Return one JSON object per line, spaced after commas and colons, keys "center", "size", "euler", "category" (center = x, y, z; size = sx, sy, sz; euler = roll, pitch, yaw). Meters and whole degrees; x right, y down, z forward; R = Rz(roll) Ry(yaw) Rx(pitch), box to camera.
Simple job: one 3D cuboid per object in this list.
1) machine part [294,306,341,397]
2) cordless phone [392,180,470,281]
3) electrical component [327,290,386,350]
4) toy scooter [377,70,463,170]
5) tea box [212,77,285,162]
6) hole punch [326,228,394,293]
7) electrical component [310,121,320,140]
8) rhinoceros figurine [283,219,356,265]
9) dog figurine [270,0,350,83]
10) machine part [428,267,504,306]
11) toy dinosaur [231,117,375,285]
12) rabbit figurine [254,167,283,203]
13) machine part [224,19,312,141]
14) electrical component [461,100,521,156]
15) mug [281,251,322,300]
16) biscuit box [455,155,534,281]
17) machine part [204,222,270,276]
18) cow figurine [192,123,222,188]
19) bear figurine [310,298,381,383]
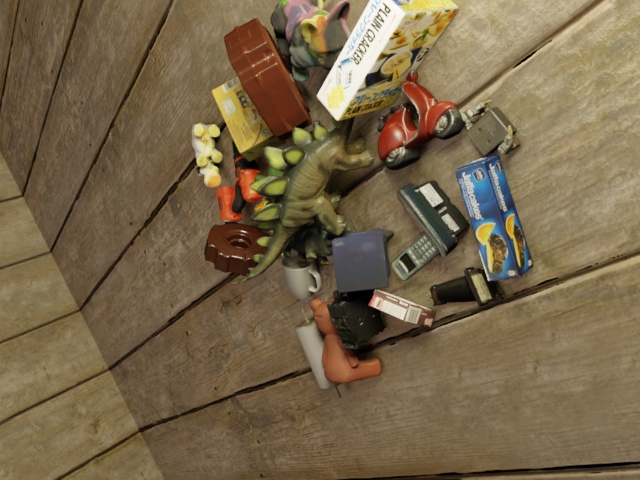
{"center": [0.002, 0.279, 1.336], "size": [0.079, 0.079, 0.243], "euler": [-21, 92, 49], "category": "machine part"}
{"center": [0.175, -0.012, 1.015], "size": [0.146, 0.089, 0.184], "euler": [54, 142, 12], "category": "cordless phone"}
{"center": [0.079, 0.156, 1.168], "size": [0.058, 0.115, 0.134], "euler": [-7, 105, 45], "category": "electrical component"}
{"center": [0.158, -0.212, 0.941], "size": [0.184, 0.075, 0.135], "euler": [-31, 79, 50], "category": "toy scooter"}
{"center": [-0.159, -0.273, 1.195], "size": [0.098, 0.068, 0.169], "euler": [-25, 77, 7], "category": "tea box"}
{"center": [0.084, 0.044, 1.094], "size": [0.142, 0.092, 0.115], "euler": [-7, 109, 14], "category": "hole punch"}
{"center": [0.004, -0.205, 1.144], "size": [0.063, 0.021, 0.093], "euler": [23, 123, 38], "category": "electrical component"}
{"center": [-0.002, -0.004, 1.194], "size": [0.190, 0.073, 0.112], "euler": [-7, 67, 43], "category": "rhinoceros figurine"}
{"center": [-0.012, -0.376, 0.943], "size": [0.191, 0.108, 0.219], "euler": [65, 174, -3], "category": "dog figurine"}
{"center": [0.267, 0.092, 1.001], "size": [0.139, 0.039, 0.084], "euler": [-25, 98, 47], "category": "machine part"}
{"center": [-0.038, -0.088, 1.068], "size": [0.470, 0.198, 0.105], "euler": [-66, 24, 21], "category": "toy dinosaur"}
{"center": [-0.083, -0.103, 1.218], "size": [0.159, 0.121, 0.170], "euler": [48, 149, 24], "category": "rabbit figurine"}
{"center": [-0.099, -0.314, 1.055], "size": [0.201, 0.087, 0.201], "euler": [58, -172, -41], "category": "machine part"}
{"center": [0.271, -0.178, 0.859], "size": [0.078, 0.045, 0.102], "euler": [-39, 79, 47], "category": "electrical component"}
{"center": [-0.036, 0.092, 1.293], "size": [0.110, 0.081, 0.107], "euler": [21, 134, 33], "category": "mug"}
{"center": [0.290, -0.036, 0.895], "size": [0.059, 0.063, 0.202], "euler": [-14, 98, 47], "category": "biscuit box"}
{"center": [-0.205, 0.017, 1.355], "size": [0.180, 0.179, 0.056], "euler": [36, 127, 29], "category": "machine part"}
{"center": [-0.302, -0.223, 1.415], "size": [0.098, 0.068, 0.167], "euler": [-153, 56, -61], "category": "cow figurine"}
{"center": [0.052, 0.228, 1.254], "size": [0.120, 0.132, 0.195], "euler": [-17, 77, 48], "category": "bear figurine"}
